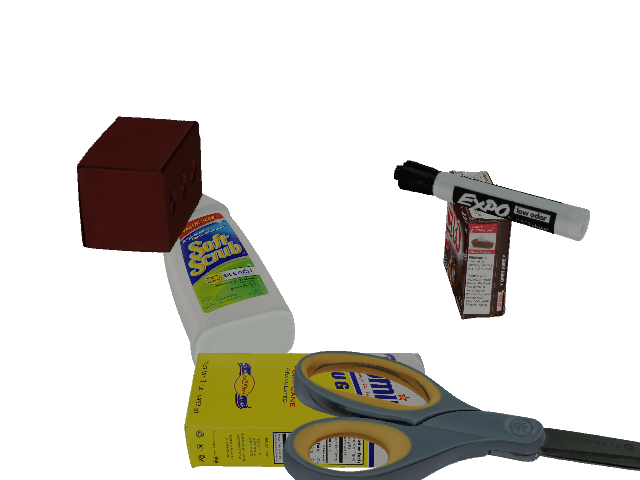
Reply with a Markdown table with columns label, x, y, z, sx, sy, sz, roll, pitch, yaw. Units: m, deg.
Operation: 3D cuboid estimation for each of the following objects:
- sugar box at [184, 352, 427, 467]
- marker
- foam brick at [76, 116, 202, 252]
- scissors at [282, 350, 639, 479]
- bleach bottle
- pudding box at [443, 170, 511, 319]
| label | x | y | z | sx | sy | sz | roll | pitch | yaw |
| --- | --- | --- | --- | --- | --- | --- | --- | --- | --- |
| sugar box | -0.008 | 0.125 | 0.799 | 0.176 | 0.048 | 0.093 | -3 | 31 | 2 |
| marker | 0.099 | -0.025 | 0.634 | 0.121 | 0.020 | 0.020 | 18 | 8 | 26 |
| foam brick | -0.104 | -0.034 | 0.624 | 0.051 | 0.053 | 0.078 | 5 | 29 | 7 |
| scissors | 0.072 | 0.093 | 0.454 | 0.202 | 0.016 | 0.096 | 16 | 34 | 23 |
| bleach bottle | -0.115 | 0.025 | 1.060 | 0.102 | 0.068 | 0.251 | -15 | 40 | -18 |
| pudding box | 0.129 | 0.001 | 0.890 | 0.039 | 0.090 | 0.113 | -2 | 23 | -3 |
